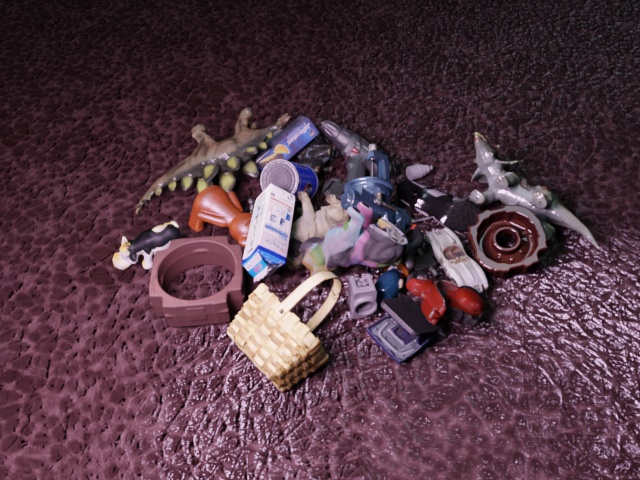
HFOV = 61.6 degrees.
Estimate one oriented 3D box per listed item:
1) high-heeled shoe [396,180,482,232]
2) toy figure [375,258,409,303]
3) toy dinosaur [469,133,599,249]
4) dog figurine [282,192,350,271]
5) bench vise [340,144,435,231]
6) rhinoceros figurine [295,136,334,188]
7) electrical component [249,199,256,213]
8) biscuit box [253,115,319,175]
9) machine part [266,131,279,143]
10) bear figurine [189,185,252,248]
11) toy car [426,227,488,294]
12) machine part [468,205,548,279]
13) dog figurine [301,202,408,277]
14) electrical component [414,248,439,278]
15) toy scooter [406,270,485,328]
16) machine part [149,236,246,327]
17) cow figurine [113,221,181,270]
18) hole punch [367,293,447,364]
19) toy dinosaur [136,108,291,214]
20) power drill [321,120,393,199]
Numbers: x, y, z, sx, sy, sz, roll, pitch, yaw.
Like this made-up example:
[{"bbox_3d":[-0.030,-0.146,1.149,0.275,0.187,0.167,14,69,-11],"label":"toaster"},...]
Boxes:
[{"bbox_3d":[0.316,-0.086,1.398,0.249,0.086,0.145,25,7,-6],"label":"high-heeled shoe"},{"bbox_3d":[0.167,0.081,1.222,0.064,0.057,0.154,25,46,14],"label":"toy figure"},{"bbox_3d":[0.528,-0.108,1.365,0.405,0.131,0.192,40,40,18],"label":"toy dinosaur"},{"bbox_3d":[-0.005,-0.002,1.290,0.172,0.121,0.190,5,60,8],"label":"dog figurine"},{"bbox_3d":[0.149,-0.121,1.317,0.223,0.129,0.240,12,66,-24],"label":"bench vise"},{"bbox_3d":[-0.020,-0.221,1.512,0.112,0.073,0.190,5,47,19],"label":"rhinoceros figurine"},{"bbox_3d":[-0.141,-0.076,1.372,0.045,0.078,0.102,-3,46,-39],"label":"electrical component"},{"bbox_3d":[-0.100,-0.259,1.488,0.203,0.059,0.063,-41,28,-3],"label":"biscuit box"},{"bbox_3d":[-0.155,-0.274,1.554,0.243,0.079,0.079,-9,47,-8],"label":"machine part"},{"bbox_3d":[-0.217,-0.044,1.325,0.196,0.132,0.120,38,56,9],"label":"bear figurine"},{"bbox_3d":[0.315,0.050,1.250,0.073,0.056,0.202,-15,47,-14],"label":"toy car"},{"bbox_3d":[0.436,0.003,1.254,0.179,0.056,0.179,-6,64,14],"label":"machine part"},{"bbox_3d":[0.062,0.033,1.173,0.191,0.219,0.108,39,26,4],"label":"dog figurine"},{"bbox_3d":[0.239,0.058,1.267,0.063,0.021,0.094,-15,48,-13],"label":"electrical component"},{"bbox_3d":[0.266,0.135,1.117,0.184,0.075,0.135,22,26,-7],"label":"toy scooter"},{"bbox_3d":[-0.267,0.091,1.195,0.201,0.087,0.201,-5,48,-4],"label":"machine part"},{"bbox_3d":[-0.408,0.013,1.263,0.167,0.098,0.068,-20,56,-19],"label":"cow figurine"},{"bbox_3d":[0.174,0.184,1.114,0.115,0.092,0.142,-2,33,-46],"label":"hole punch"},{"bbox_3d":[-0.284,-0.212,1.422,0.472,0.105,0.199,-25,54,5],"label":"toy dinosaur"},{"bbox_3d":[0.074,-0.199,1.441,0.232,0.086,0.207,29,50,-10],"label":"power drill"}]
